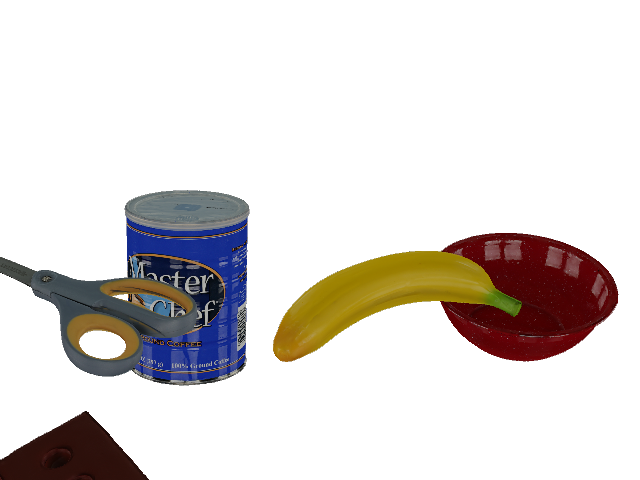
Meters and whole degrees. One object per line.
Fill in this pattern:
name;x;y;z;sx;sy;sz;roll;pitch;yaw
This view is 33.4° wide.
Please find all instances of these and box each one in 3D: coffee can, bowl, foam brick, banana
coffee can;-0.112;0.037;0.903;0.103;0.140;0.103;2;17;-1
bowl;0.173;0.056;0.931;0.162;0.055;0.162;1;32;-1
foam brick;-0.108;0.130;0.497;0.052;0.051;0.078;-28;42;-28
banana;0.046;0.039;0.750;0.197;0.037;0.070;-10;33;-25

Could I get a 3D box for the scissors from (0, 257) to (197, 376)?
scissors;-0.181;0.042;0.699;0.202;0.016;0.096;9;36;12
